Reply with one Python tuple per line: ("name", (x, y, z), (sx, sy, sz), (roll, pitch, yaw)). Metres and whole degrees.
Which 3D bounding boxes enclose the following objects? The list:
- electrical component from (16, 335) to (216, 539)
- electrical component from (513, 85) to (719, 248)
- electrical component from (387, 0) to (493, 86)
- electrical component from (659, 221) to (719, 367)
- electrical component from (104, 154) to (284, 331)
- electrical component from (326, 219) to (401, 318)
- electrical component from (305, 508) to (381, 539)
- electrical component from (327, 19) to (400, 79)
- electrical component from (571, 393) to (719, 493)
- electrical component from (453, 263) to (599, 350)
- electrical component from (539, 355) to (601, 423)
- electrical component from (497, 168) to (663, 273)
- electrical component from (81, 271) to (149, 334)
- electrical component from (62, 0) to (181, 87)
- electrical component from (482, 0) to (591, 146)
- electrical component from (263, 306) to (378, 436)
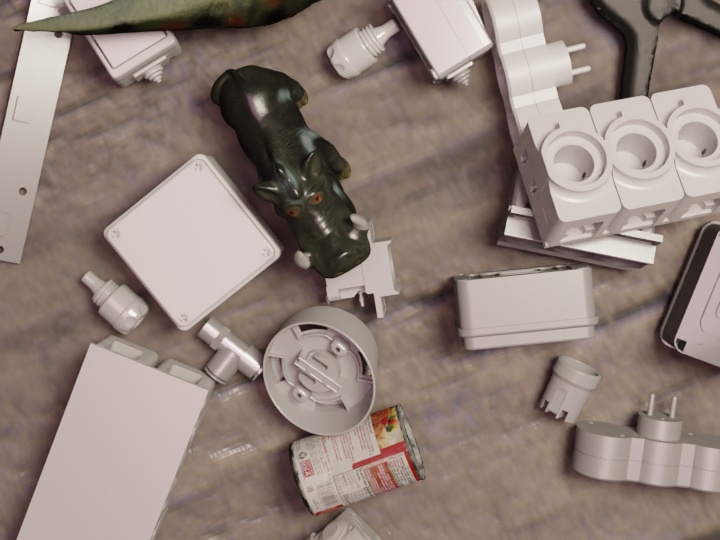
("electrical component", (-0.208, 0.163, 0.931), (0.105, 0.060, 0.186), (22, 97, -1))
("electrical component", (0.207, -0.082, 0.832), (0.150, 0.061, 0.089), (-11, 71, -8))
("electrical component", (0.071, -0.197, 0.880), (0.061, 0.061, 0.096), (-31, 94, 5))
("electrical component", (0.308, 0.023, 0.899), (0.078, 0.057, 0.113), (20, 97, 0))
("electrical component", (-0.138, -0.024, 0.910), (0.109, 0.056, 0.108), (-38, 94, 5))
("electrical component", (0.000, 0.000, 0.915), (0.064, 0.042, 0.081), (-9, 95, 7))
("electrical component", (-0.006, 0.249, 0.924), (0.051, 0.080, 0.080), (-41, 93, 0))
("electrical component", (0.005, -0.187, 0.894), (0.061, 0.035, 0.035), (-31, 94, 16))
("electrical component", (0.254, 0.142, 0.916), (0.138, 0.052, 0.073), (6, 96, 1))
("electrical component", (0.136, 0.030, 0.896), (0.113, 0.078, 0.057), (-6, 93, 3))
("electrical component", (0.179, 0.102, 0.922), (0.040, 0.040, 0.046), (23, 102, -1))
("electrical component", (0.181, -0.043, 0.889), (0.121, 0.078, 0.063), (11, 81, 1))
("electrical component", (-0.214, 0.025, 0.929), (0.061, 0.035, 0.035), (41, 96, 0))
("electrical component", (-0.192, -0.197, 0.886), (0.062, 0.061, 0.096), (-32, 95, -2))
("electrical component", (0.152, -0.166, 0.886), (0.074, 0.052, 0.138), (-14, 96, 1))
("electrical component", (-0.032, 0.082, 0.907), (0.099, 0.064, 0.099), (4, 115, 8))
